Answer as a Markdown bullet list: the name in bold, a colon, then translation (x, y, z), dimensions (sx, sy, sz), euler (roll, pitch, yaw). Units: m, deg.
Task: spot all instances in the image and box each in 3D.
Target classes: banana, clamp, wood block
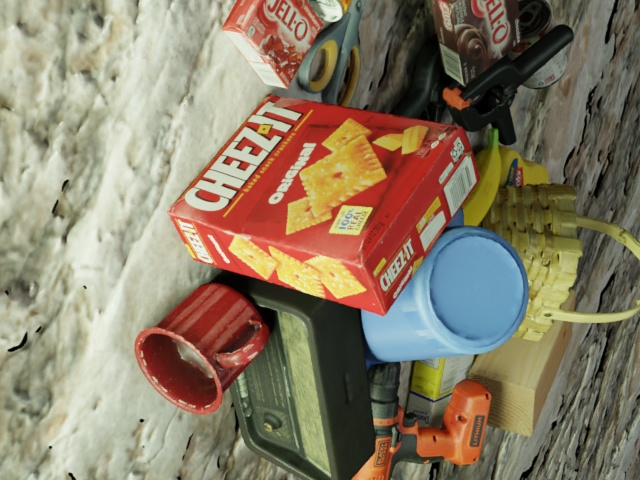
- **banana**: translation (0.157, -0.040, 1.185), dimensions (0.197, 0.037, 0.069), euler (-54, 127, -35)
- **clamp**: translation (0.114, -0.159, 1.168), dimensions (0.120, 0.039, 0.171), euler (20, 85, -62)
- **clamp**: translation (0.204, -0.163, 1.231), dimensions (0.209, 0.036, 0.165), euler (-23, 143, -44)
- **wood block**: translation (0.276, 0.156, 1.453), dimensions (0.205, 0.090, 0.091), euler (-53, 148, -45)

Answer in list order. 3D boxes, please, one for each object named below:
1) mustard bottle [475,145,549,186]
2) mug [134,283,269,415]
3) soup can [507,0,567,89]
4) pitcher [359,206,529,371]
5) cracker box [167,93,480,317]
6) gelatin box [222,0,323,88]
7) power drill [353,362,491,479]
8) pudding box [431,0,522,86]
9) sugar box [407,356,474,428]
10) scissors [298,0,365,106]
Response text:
- **mustard bottle**: translation (0.227, -0.069, 1.350), dimensions (0.191, 0.058, 0.096), euler (16, 97, -56)
- **mug**: translation (-0.092, 0.089, 0.923), dimensions (0.081, 0.117, 0.093), euler (-46, 115, -41)
- **soup can**: translation (0.261, -0.242, 1.313), dimensions (0.068, 0.069, 0.102), euler (-61, 145, -17)
- **pitcher**: translation (0.092, 0.041, 0.990), dimensions (0.144, 0.243, 0.149), euler (-24, 93, -20)
- **cracker box**: translation (0.001, -0.039, 0.903), dimensions (0.164, 0.214, 0.072), euler (-52, 138, -28)
- **gelatin box**: translation (-0.041, -0.189, 0.941), dimensions (0.073, 0.030, 0.089), euler (-62, 145, -15)
- **power drill**: translation (0.117, 0.213, 1.283), dimensions (0.187, 0.057, 0.184), euler (0, 109, -33)
- **pudding box**: translation (0.165, -0.232, 1.118), dimensions (0.090, 0.039, 0.113), euler (-38, 143, -15)
- **sugar box**: translation (0.158, 0.166, 1.371), dimensions (0.093, 0.048, 0.176), euler (-13, 119, -51)
- **scissors**: translation (0.021, -0.222, 1.028), dimensions (0.096, 0.016, 0.202), euler (-10, 112, -53)
